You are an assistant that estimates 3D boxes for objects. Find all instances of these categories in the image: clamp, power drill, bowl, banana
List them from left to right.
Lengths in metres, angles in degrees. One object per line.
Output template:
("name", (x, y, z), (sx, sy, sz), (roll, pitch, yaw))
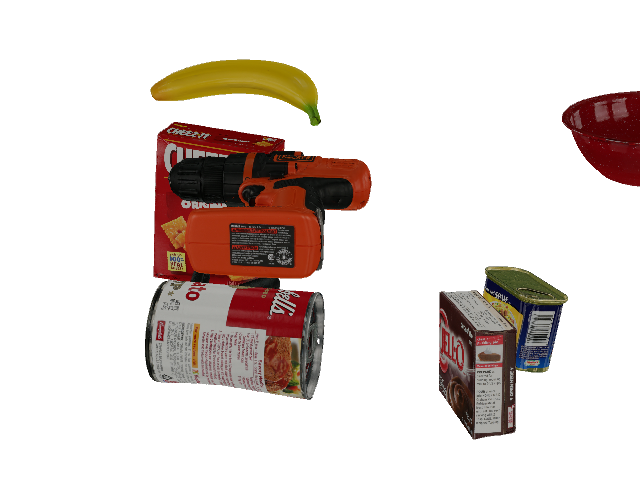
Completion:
("clamp", (-0.126, 0.075, 1.219), (0.120, 0.039, 0.171), (-1, 29, 28))
("banana", (-0.083, -0.166, 1.141), (0.198, 0.037, 0.069), (10, 44, 19))
("power drill", (-0.056, -0.030, 0.897), (0.184, 0.057, 0.187), (0, 22, 8))
("bowl", (0.303, -0.090, 0.974), (0.162, 0.055, 0.162), (-4, 23, 2))

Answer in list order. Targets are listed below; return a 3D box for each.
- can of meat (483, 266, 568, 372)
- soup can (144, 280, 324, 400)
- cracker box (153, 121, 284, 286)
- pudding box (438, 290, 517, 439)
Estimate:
("can of meat", (0.211, 0.084, 1.142), (0.057, 0.084, 0.102), (2, 18, -24))
("soup can", (-0.053, 0.062, 0.679), (0.102, 0.068, 0.068), (5, 1, 9))
("cracker box", (-0.142, -0.042, 1.466), (0.164, 0.214, 0.072), (10, 24, 12))
("pudding box", (0.125, 0.097, 0.866), (0.039, 0.090, 0.113), (-4, 13, -9))
